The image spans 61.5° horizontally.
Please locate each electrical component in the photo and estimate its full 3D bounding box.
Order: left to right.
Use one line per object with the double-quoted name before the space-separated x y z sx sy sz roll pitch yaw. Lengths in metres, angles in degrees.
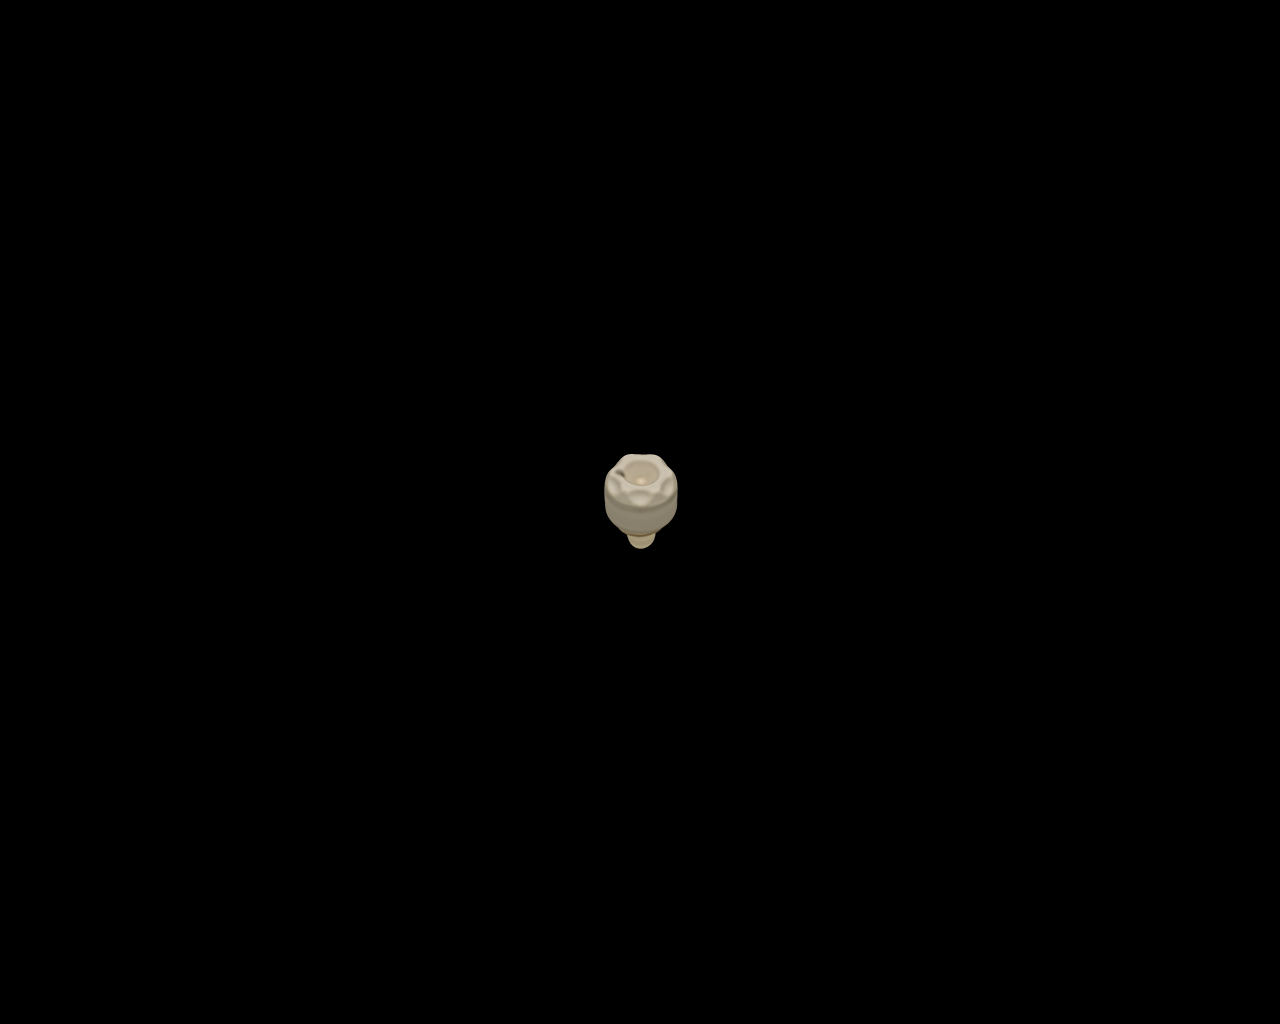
"electrical component" 0.001 -0.003 0.650 0.043 0.043 0.062 0 -45 0
